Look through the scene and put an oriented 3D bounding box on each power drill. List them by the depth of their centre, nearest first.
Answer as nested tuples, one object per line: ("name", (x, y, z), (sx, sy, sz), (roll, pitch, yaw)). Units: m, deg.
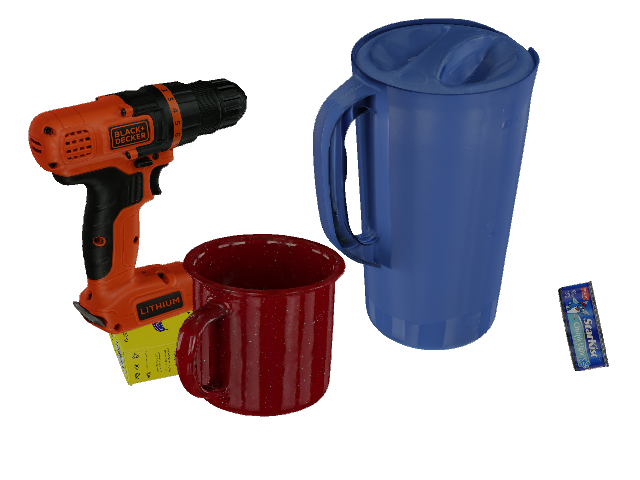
("power drill", (-0.135, -0.031, 0.854), (0.184, 0.188, 0.057), (-17, 26, -33))

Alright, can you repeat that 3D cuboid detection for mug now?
("mug", (-0.040, 0.053, 0.615), (0.093, 0.081, 0.117), (14, 23, 30))

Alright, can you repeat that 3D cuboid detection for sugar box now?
("sugar box", (-0.110, 0.080, 1.023), (0.176, 0.048, 0.093), (-13, 33, -16))

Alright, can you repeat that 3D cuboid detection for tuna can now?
("tuna can", (0.259, 0.085, 1.052), (0.034, 0.086, 0.086), (-12, -3, 13))

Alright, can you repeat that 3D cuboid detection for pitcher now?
("pitcher", (0.080, -0.035, 0.817), (0.149, 0.243, 0.145), (6, 34, 10))
